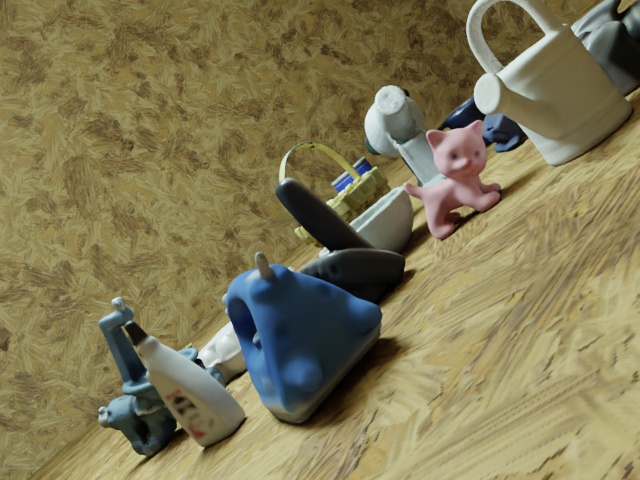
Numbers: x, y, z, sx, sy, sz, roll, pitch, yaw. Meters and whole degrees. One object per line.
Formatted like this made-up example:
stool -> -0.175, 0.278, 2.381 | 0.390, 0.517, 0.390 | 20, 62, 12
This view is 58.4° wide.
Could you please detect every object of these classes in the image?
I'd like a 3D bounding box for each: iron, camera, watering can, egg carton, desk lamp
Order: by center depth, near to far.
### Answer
iron -> -0.048, 0.091, 0.579 | 0.119, 0.141, 0.258 | -42, 5, -26
watering can -> 0.230, -0.182, 0.613 | 0.100, 0.194, 0.173 | -37, 5, 37
camera -> 0.380, -0.254, 0.699 | 0.136, 0.101, 0.143 | -37, 5, 40
egg carton -> -0.144, 0.181, 0.987 | 0.107, 0.069, 0.150 | -38, 4, 24
desk lamp -> 0.175, -0.189, 1.071 | 0.118, 0.213, 0.203 | -40, 4, 3

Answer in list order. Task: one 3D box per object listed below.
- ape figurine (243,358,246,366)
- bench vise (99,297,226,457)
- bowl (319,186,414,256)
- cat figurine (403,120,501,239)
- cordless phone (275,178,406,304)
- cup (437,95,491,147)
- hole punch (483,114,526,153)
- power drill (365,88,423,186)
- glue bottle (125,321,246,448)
ape figurine -> -0.077, 0.131, 0.750 | 0.076, 0.092, 0.077 | -42, 5, -27
bench vise -> -0.278, 0.208, 0.862 | 0.207, 0.220, 0.121 | -40, 4, -1
bowl -> 0.084, -0.002, 0.865 | 0.167, 0.075, 0.167 | -40, 4, 4
cat figurine -> 0.163, -0.084, 0.710 | 0.127, 0.118, 0.067 | -38, 5, 28
cordless phone -> 0.007, 0.003, 0.724 | 0.094, 0.185, 0.147 | -42, 5, -25
cup -> 0.298, -0.220, 1.130 | 0.117, 0.095, 0.092 | -38, 5, 25
hole punch -> 0.304, -0.205, 0.929 | 0.101, 0.091, 0.108 | -40, 4, 3
power drill -> 0.195, -0.219, 1.261 | 0.075, 0.208, 0.230 | -36, 6, 43
glue bottle -> -0.167, 0.162, 0.665 | 0.078, 0.173, 0.037 | -37, 5, 34
